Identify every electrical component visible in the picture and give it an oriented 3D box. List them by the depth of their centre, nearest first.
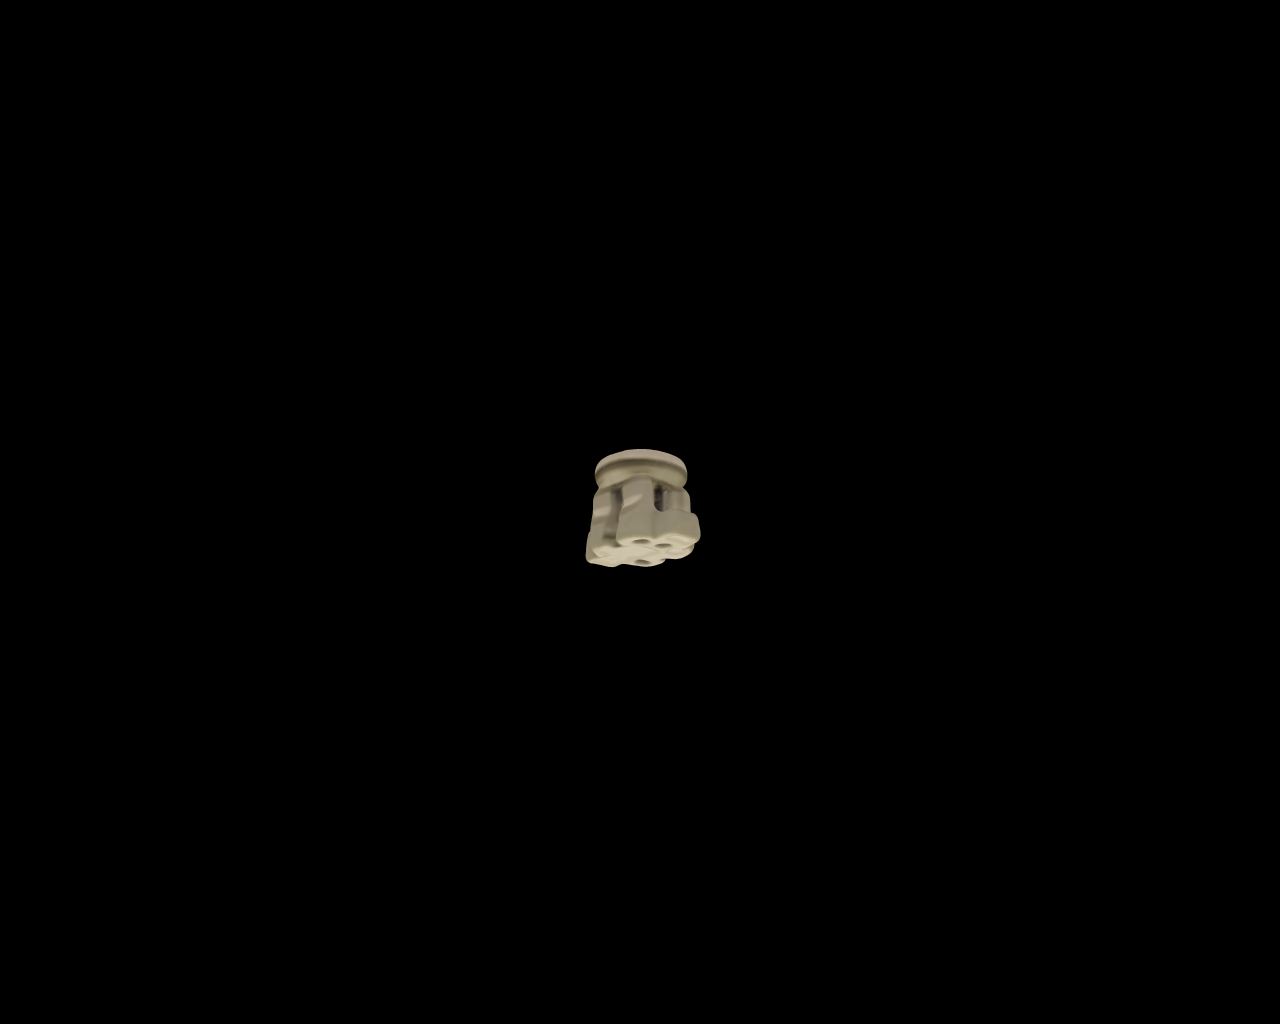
[{"bbox_3d":[0.001,-0.003,0.650,0.058,0.057,0.078,17,-26,-41],"label":"electrical component"}]
